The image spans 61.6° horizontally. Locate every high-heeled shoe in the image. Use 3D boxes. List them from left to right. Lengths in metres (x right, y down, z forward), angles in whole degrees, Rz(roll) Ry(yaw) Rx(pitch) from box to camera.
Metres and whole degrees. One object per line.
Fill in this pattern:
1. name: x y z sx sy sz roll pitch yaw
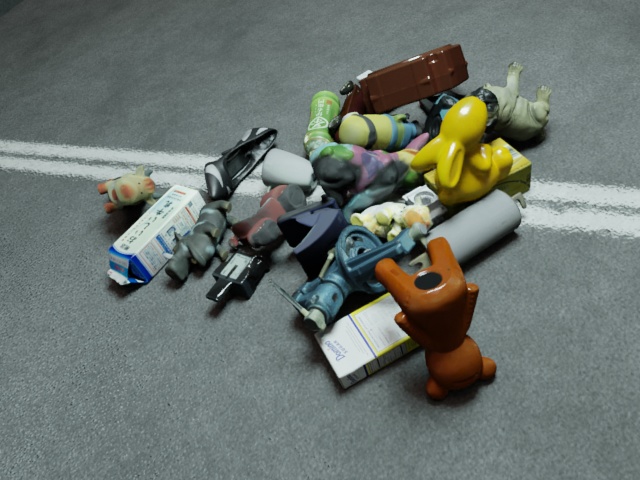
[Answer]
1. high-heeled shoe: -0.163 -0.167 1.168 0.145 0.086 0.249 -17 36 11

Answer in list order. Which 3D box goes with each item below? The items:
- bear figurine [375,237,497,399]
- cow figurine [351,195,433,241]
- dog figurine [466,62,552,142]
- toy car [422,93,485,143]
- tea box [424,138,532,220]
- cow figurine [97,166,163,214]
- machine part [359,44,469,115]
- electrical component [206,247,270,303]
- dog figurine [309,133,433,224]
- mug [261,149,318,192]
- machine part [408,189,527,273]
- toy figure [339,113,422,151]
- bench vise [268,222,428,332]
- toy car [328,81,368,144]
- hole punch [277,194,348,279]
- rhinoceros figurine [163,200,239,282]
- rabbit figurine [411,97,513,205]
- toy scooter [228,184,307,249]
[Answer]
1. bear figurine: 0.169 0.116 0.753 0.120 0.195 0.132 -24 33 1
2. cow figurine: 0.140 -0.036 0.939 0.098 0.068 0.167 -30 16 -37
3. dog figurine: 0.346 -0.224 1.014 0.172 0.121 0.190 41 52 4
4. toy car: 0.275 -0.210 1.070 0.103 0.109 0.162 2 52 -15
5. tea box: 0.289 -0.107 0.989 0.170 0.068 0.098 -26 46 -5
6. cow figurine: -0.404 -0.107 1.155 0.127 0.085 0.195 -20 12 -6
7. machine part: 0.200 -0.344 1.145 0.201 0.087 0.201 -10 19 34
8. electrical component: -0.154 0.073 0.977 0.075 0.047 0.119 12 54 27
9. dog figurine: 0.112 -0.141 1.010 0.219 0.191 0.109 -31 39 10
10. mug: -0.062 -0.130 1.118 0.107 0.080 0.109 14 74 20
11. machine part: 0.251 -0.012 0.908 0.243 0.079 0.079 -31 47 -10
12. toy figure: 0.124 -0.220 1.099 0.180 0.082 0.089 0 9 -19
13. bench vise: 0.062 0.044 0.845 0.241 0.129 0.223 -32 2 39
14. toy car: 0.068 -0.274 1.199 0.053 0.089 0.202 -30 34 39
15. hole punch: -0.002 -0.003 0.947 0.116 0.142 0.092 -24 55 2
16. rhinoceros figurine: -0.235 -0.003 1.055 0.112 0.073 0.190 8 52 22
17. rabbit figurine: 0.227 -0.150 0.884 0.162 0.173 0.122 -34 53 -19
18. toy scooter: -0.110 -0.036 1.044 0.135 0.075 0.184 -22 24 37
